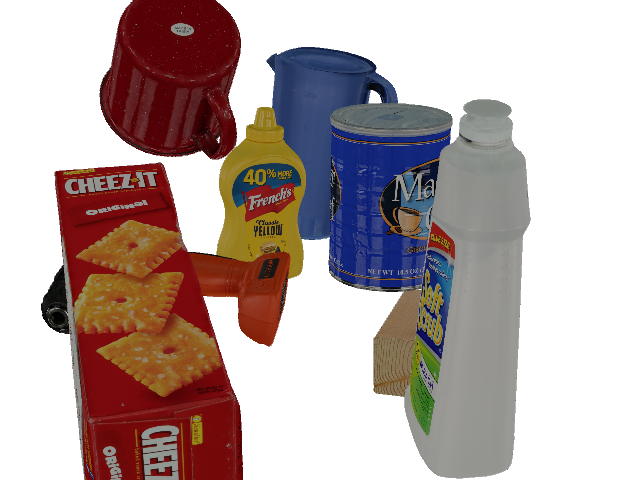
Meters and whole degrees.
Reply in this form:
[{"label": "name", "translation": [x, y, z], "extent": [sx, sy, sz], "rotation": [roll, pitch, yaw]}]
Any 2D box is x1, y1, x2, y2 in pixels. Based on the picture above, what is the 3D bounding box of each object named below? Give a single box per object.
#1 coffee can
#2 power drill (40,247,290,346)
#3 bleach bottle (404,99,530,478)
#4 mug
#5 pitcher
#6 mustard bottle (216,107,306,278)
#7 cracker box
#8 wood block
[{"label": "coffee can", "translation": [0.059, -0.039, 0.917], "extent": [0.103, 0.140, 0.103], "rotation": [0, 19, 0]}, {"label": "power drill", "translation": [-0.125, 0.039, 0.900], "extent": [0.187, 0.057, 0.184], "rotation": [10, 22, 3]}, {"label": "bleach bottle", "translation": [0.096, 0.028, 0.688], "extent": [0.068, 0.251, 0.102], "rotation": [-4, 30, -6]}, {"label": "mug", "translation": [-0.094, -0.107, 0.724], "extent": [0.093, 0.117, 0.082], "rotation": [-26, -18, -27]}, {"label": "pitcher", "translation": [0.002, -0.126, 1.414], "extent": [0.144, 0.243, 0.149], "rotation": [-1, 24, -21]}, {"label": "mustard bottle", "translation": [-0.064, -0.051, 1.174], "extent": [0.096, 0.192, 0.058], "rotation": [-3, 19, -20]}, {"label": "cracker box", "translation": [-0.093, 0.080, 0.568], "extent": [0.072, 0.164, 0.214], "rotation": [-7, 34, -13]}, {"label": "wood block", "translation": [0.147, 0.150, 1.590], "extent": [0.091, 0.090, 0.205], "rotation": [4, 18, 16]}]
